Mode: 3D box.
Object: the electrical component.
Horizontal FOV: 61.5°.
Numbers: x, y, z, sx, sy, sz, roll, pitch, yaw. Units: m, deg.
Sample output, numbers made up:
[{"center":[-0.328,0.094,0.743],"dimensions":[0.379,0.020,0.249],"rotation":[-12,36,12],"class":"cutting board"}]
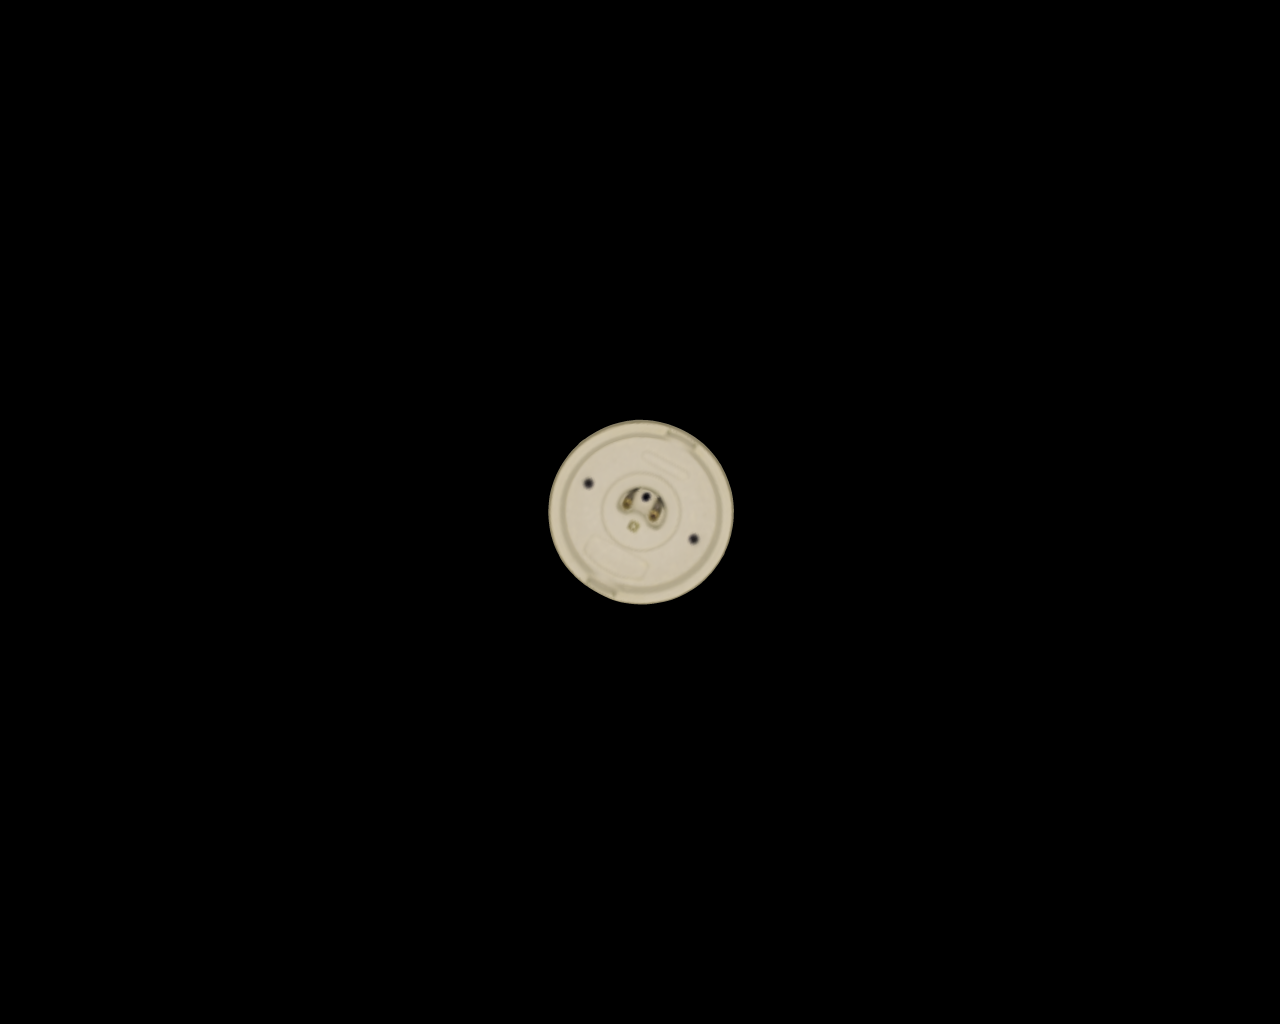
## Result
[{"center":[0.001,-0.003,0.650],"dimensions":[0.108,0.108,0.060],"rotation":[0,8,0],"class":"electrical component"}]
